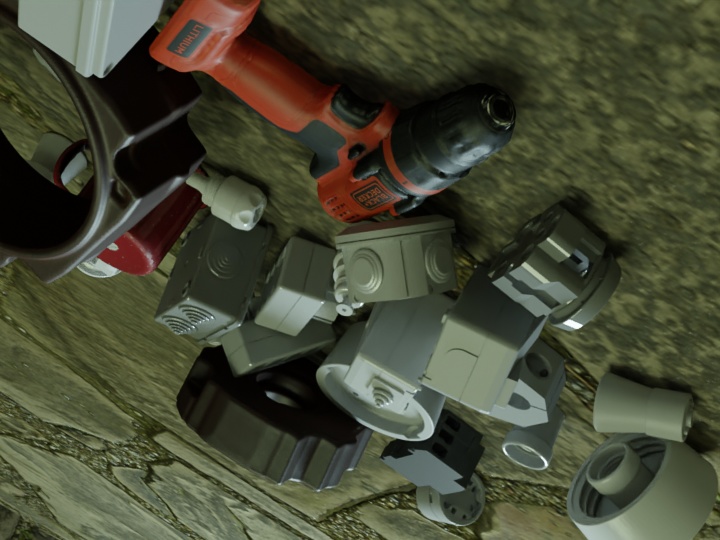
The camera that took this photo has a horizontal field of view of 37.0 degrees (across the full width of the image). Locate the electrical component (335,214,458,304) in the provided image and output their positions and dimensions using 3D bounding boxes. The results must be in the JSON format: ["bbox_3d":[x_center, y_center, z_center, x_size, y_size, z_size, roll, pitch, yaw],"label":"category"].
[{"bbox_3d":[0.026,-0.008,0.715,0.080,0.080,0.051,-6,93,49],"label":"electrical component"}]

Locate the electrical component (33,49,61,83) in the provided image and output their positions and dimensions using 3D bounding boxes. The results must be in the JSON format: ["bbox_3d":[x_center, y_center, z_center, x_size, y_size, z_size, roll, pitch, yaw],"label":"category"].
[{"bbox_3d":[-0.202,-0.145,0.766,0.035,0.035,0.061,3,145,41],"label":"electrical component"}]

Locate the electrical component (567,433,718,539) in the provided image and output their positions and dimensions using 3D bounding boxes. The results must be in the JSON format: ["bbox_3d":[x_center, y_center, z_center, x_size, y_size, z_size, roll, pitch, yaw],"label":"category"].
[{"bbox_3d":[0.204,0.162,0.805,0.060,0.108,0.108,44,150,-13],"label":"electrical component"}]

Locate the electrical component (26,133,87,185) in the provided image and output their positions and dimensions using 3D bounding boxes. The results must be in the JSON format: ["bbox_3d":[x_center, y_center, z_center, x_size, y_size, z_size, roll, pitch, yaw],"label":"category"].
[{"bbox_3d":[-0.264,-0.081,0.907,0.045,0.055,0.045,23,151,14],"label":"electrical component"}]

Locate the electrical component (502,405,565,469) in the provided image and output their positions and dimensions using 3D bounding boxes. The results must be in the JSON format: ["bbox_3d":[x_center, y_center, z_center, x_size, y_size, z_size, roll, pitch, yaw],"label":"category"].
[{"bbox_3d":[0.142,0.132,0.874,0.040,0.046,0.040,23,151,14],"label":"electrical component"}]

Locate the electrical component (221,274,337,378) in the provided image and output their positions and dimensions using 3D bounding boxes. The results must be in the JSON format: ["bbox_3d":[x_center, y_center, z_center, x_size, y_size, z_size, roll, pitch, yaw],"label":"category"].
[{"bbox_3d":[-0.076,0.041,0.916,0.047,0.083,0.075,-37,71,60],"label":"electrical component"}]

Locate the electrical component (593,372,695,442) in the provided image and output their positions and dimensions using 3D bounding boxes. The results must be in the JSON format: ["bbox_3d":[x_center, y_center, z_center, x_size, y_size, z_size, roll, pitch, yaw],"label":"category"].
[{"bbox_3d":[0.205,0.100,0.769,0.065,0.044,0.044,8,145,27],"label":"electrical component"}]

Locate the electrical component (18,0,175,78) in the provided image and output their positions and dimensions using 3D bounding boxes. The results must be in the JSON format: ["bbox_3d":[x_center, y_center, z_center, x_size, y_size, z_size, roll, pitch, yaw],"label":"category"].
[{"bbox_3d":[-0.125,-0.174,0.566,0.056,0.108,0.108,35,152,-2],"label":"electrical component"}]

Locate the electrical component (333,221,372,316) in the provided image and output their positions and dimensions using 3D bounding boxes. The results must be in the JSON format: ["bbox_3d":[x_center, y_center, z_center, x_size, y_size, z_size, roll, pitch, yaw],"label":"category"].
[{"bbox_3d":[0.000,0.000,0.769,0.040,0.078,0.040,12,139,11],"label":"electrical component"}]

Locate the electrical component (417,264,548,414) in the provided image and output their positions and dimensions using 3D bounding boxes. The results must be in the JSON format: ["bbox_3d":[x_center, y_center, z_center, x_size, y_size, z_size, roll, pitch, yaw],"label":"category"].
[{"bbox_3d":[0.089,0.045,0.740,0.061,0.096,0.061,25,122,9],"label":"electrical component"}]

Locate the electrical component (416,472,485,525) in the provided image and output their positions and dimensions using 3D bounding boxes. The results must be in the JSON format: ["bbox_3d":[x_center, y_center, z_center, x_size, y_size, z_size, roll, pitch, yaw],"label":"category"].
[{"bbox_3d":[0.088,0.224,1.068,0.055,0.055,0.047,40,155,-18],"label":"electrical component"}]

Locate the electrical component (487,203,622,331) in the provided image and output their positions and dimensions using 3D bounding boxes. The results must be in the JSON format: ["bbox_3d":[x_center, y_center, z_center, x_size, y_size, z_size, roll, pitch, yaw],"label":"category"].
[{"bbox_3d":[0.123,0.001,0.668,0.057,0.058,0.078,38,151,-8],"label":"electrical component"}]

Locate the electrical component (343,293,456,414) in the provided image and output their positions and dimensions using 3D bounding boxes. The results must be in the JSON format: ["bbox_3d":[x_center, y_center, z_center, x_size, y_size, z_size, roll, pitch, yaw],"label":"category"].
[{"bbox_3d":[0.026,0.059,0.813,0.061,0.096,0.061,29,152,3],"label":"electrical component"}]

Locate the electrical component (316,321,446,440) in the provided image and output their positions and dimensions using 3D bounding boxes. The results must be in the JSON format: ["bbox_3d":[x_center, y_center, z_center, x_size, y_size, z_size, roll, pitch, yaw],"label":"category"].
[{"bbox_3d":[0.025,0.087,0.897,0.108,0.060,0.108,23,151,14],"label":"electrical component"}]

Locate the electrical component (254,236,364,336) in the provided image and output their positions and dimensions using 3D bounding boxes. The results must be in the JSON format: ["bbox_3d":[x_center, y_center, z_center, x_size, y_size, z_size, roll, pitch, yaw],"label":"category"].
[{"bbox_3d":[-0.035,0.020,0.862,0.076,0.047,0.083,19,153,-12],"label":"electrical component"}]

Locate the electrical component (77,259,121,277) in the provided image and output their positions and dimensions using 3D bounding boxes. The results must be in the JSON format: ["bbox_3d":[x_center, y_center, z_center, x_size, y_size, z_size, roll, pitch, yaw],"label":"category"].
[{"bbox_3d":[-0.228,-0.027,0.960,0.078,0.058,0.057,36,149,-10],"label":"electrical component"}]

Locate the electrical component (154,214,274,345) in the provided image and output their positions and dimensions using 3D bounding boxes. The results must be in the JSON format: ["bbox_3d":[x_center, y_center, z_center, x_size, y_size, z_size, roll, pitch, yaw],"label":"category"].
[{"bbox_3d":[-0.119,0.004,0.864,0.048,0.099,0.100,26,155,-21],"label":"electrical component"}]

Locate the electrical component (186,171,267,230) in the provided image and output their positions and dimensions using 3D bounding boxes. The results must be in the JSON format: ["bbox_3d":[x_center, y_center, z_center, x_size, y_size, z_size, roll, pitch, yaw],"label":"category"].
[{"bbox_3d":[-0.103,-0.057,0.815,0.061,0.035,0.035,28,152,9],"label":"electrical component"}]

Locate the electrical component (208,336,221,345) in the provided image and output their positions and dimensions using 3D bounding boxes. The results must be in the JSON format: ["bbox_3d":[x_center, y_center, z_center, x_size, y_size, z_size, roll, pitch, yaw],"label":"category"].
[{"bbox_3d":[-0.134,0.050,1.009,0.043,0.043,0.062,15,150,27],"label":"electrical component"}]
